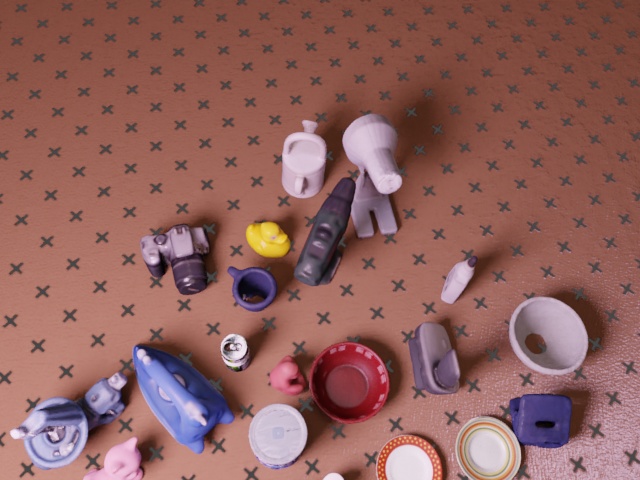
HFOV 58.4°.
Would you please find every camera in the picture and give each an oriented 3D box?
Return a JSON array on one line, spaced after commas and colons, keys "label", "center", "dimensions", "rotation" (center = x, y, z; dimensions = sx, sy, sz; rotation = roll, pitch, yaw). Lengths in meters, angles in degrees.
[{"label": "camera", "center": [-0.299, 0.045, 1.215], "dimensions": [0.143, 0.101, 0.136], "rotation": [-13, 67, -10]}]

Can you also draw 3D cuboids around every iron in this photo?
[{"label": "iron", "center": [-0.285, 0.276, 1.086], "dimensions": [0.258, 0.141, 0.119], "rotation": [41, 69, 14]}]

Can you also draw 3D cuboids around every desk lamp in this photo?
[{"label": "desk lamp", "center": [0.124, -0.142, 1.274], "dimensions": [0.118, 0.213, 0.203], "rotation": [-11, 66, -9]}]

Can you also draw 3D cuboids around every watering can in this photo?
[{"label": "watering can", "center": [-0.037, -0.190, 1.294], "dimensions": [0.101, 0.194, 0.172], "rotation": [-11, 66, -9]}]

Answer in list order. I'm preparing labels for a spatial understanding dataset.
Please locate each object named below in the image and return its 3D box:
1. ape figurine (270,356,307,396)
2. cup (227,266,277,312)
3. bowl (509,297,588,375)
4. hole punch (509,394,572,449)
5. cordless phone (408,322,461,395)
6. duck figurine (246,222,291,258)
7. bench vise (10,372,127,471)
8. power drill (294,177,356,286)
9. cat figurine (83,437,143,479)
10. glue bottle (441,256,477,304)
[{"label": "ape figurine", "center": [-0.062, 0.266, 1.136], "dimensions": [0.076, 0.092, 0.078], "rotation": [2, 65, -3]}, {"label": "cup", "center": [-0.146, 0.107, 1.202], "dimensions": [0.117, 0.095, 0.092], "rotation": [36, 67, 12]}, {"label": "bowl", "center": [0.472, 0.210, 1.216], "dimensions": [0.167, 0.075, 0.167], "rotation": [2, 65, -4]}, {"label": "hole punch", "center": [0.441, 0.359, 1.135], "dimensions": [0.108, 0.091, 0.101], "rotation": [3, 65, -3]}, {"label": "cordless phone", "center": [0.242, 0.223, 1.130], "dimensions": [0.094, 0.185, 0.147], "rotation": [-8, 66, -8]}, {"label": "duck figurine", "center": [-0.114, -0.012, 1.265], "dimensions": [0.104, 0.086, 0.077], "rotation": [26, 66, 8]}, {"label": "bench vise", "center": [-0.451, 0.305, 1.016], "dimensions": [0.121, 0.220, 0.208], "rotation": [26, 66, 8]}, {"label": "power drill", "center": [0.011, 0.004, 1.200], "dimensions": [0.075, 0.208, 0.230], "rotation": [21, 65, 6]}, {"label": "cat figurine", "center": [-0.371, 0.414, 1.028], "dimensions": [0.128, 0.118, 0.067], "rotation": [-31, 71, -17]}, {"label": "glue bottle", "center": [0.301, 0.074, 1.210], "dimensions": [0.037, 0.173, 0.078], "rotation": [23, 65, 7]}]
